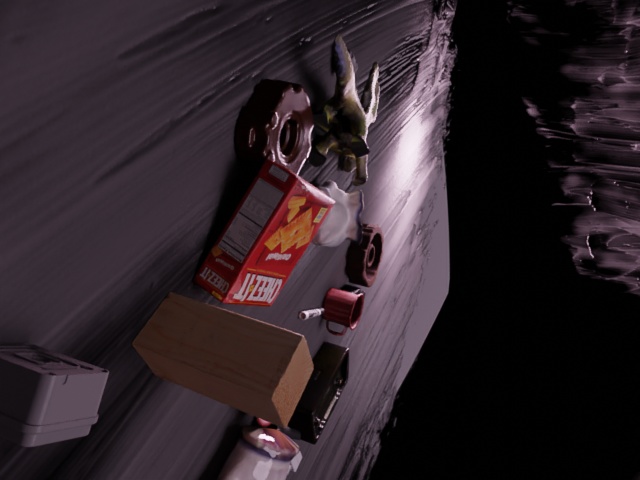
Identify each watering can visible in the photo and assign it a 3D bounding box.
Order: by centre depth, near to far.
[{"bbox_3d":[-0.149,0.445,0.918,0.227,0.104,0.342,-66,149,-12],"label":"watering can"}]

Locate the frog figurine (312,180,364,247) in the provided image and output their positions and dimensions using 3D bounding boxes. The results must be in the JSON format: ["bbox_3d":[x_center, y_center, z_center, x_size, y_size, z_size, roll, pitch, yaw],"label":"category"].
[{"bbox_3d":[0.003,-0.053,1.057,0.159,0.124,0.135,3,111,-32],"label":"frog figurine"}]

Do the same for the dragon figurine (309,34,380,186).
[{"bbox_3d":[0.070,-0.272,1.045,0.400,0.122,0.248,92,16,-49],"label":"dragon figurine"}]
